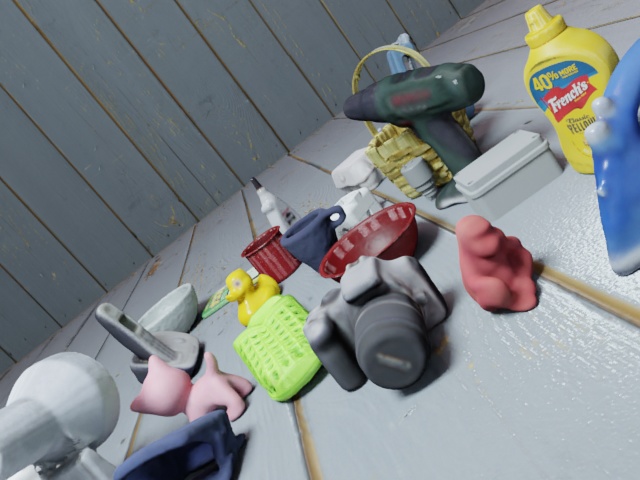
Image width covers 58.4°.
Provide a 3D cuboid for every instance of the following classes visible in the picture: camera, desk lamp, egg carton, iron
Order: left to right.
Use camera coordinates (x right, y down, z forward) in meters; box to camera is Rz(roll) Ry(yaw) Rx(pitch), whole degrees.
[{"bbox_3d":[-0.268,0.243,0.607,0.118,0.214,0.203,-35,15,8],"label":"desk lamp"},{"bbox_3d":[0.091,-0.151,1.247,0.107,0.069,0.150,-43,15,-19],"label":"egg carton"},{"bbox_3d":[0.049,0.086,0.564,0.143,0.101,0.137,-34,15,13],"label":"camera"},{"bbox_3d":[0.292,-0.105,0.492,0.259,0.141,0.118,-44,16,-21],"label":"iron"}]

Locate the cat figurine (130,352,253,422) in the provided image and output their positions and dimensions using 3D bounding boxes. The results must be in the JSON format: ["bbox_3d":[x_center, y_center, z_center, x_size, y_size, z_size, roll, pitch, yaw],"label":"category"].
[{"bbox_3d":[-0.171,0.190,0.731,0.127,0.118,0.067,-34,15,14],"label":"cat figurine"}]

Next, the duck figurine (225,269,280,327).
[{"bbox_3d":[-0.124,0.087,0.998,0.077,0.086,0.105,-25,19,40],"label":"duck figurine"}]

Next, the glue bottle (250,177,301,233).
[{"bbox_3d":[-0.089,-0.060,1.190,0.037,0.173,0.078,-29,17,30],"label":"glue bottle"}]

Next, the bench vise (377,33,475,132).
[{"bbox_3d":[0.184,-0.277,1.114,0.208,0.220,0.121,-46,17,-29],"label":"bench vise"}]

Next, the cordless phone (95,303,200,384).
[{"bbox_3d":[-0.293,0.162,0.970,0.094,0.185,0.147,-38,15,0],"label":"cordless phone"}]

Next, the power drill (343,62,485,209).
[{"bbox_3d":[0.155,-0.150,0.818,0.076,0.208,0.229,-47,17,-32],"label":"power drill"}]

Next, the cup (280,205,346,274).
[{"bbox_3d":[0.008,0.003,0.923,0.117,0.095,0.092,-32,16,21],"label":"cup"}]

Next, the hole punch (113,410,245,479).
[{"bbox_3d":[-0.149,0.230,0.613,0.108,0.091,0.101,-34,15,15],"label":"hole punch"}]

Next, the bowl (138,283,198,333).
[{"bbox_3d":[-0.316,0.172,1.215,0.167,0.075,0.167,-35,15,11],"label":"bowl"}]

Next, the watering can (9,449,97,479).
[{"bbox_3d":[-0.354,0.286,0.718,0.100,0.194,0.173,-30,17,28],"label":"watering can"}]

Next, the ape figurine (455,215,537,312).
[{"bbox_3d":[0.158,0.017,0.534,0.078,0.092,0.076,-43,16,-19],"label":"ape figurine"}]
